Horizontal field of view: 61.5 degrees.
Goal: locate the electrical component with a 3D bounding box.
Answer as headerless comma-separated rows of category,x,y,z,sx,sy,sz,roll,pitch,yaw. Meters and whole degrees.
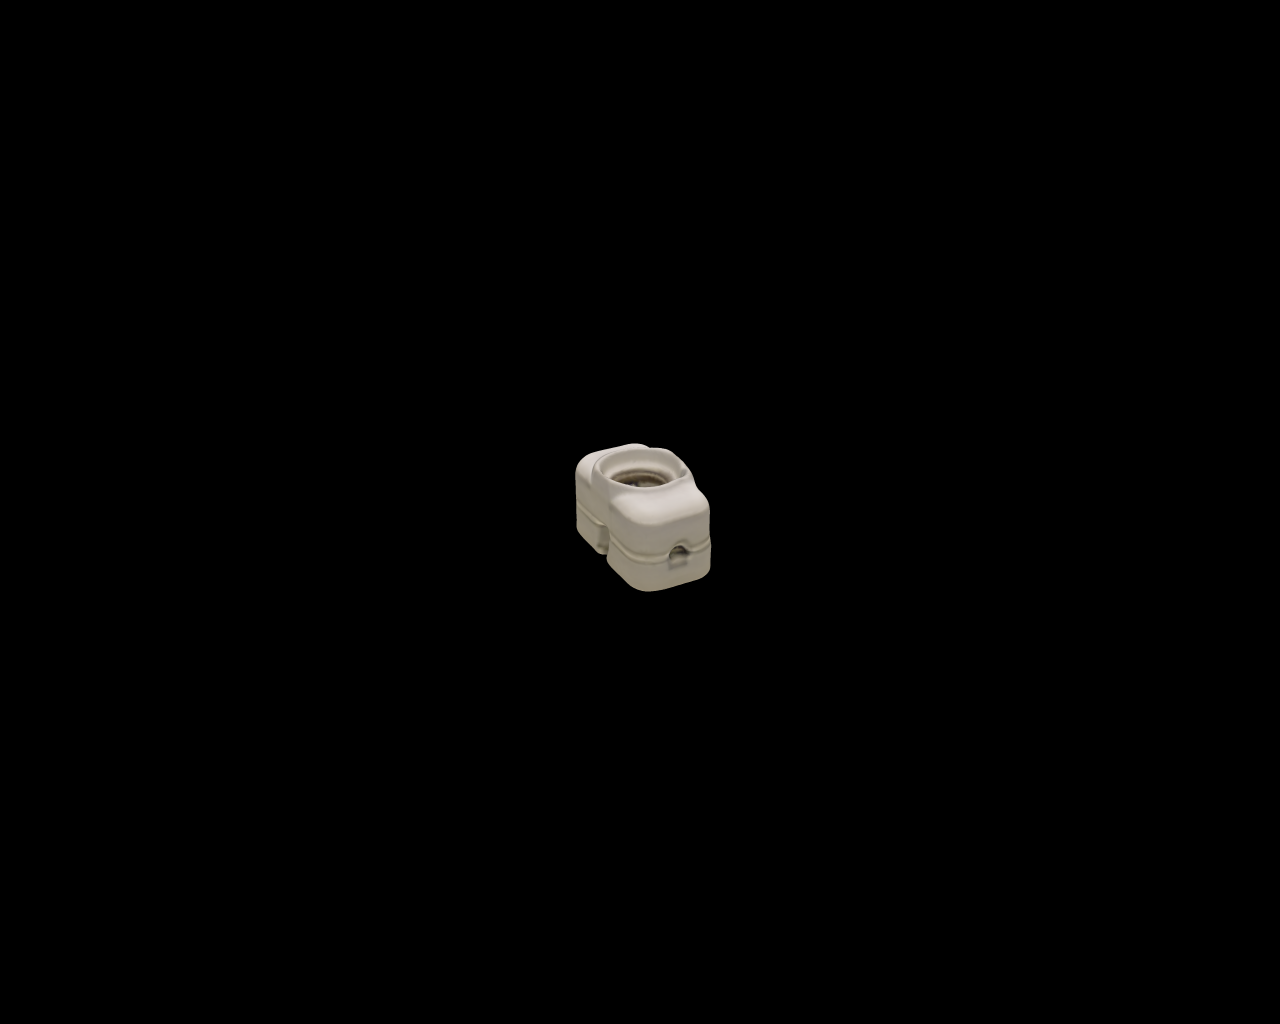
electrical component,0.001,-0.003,0.650,0.054,0.059,0.095,-14,32,-24
